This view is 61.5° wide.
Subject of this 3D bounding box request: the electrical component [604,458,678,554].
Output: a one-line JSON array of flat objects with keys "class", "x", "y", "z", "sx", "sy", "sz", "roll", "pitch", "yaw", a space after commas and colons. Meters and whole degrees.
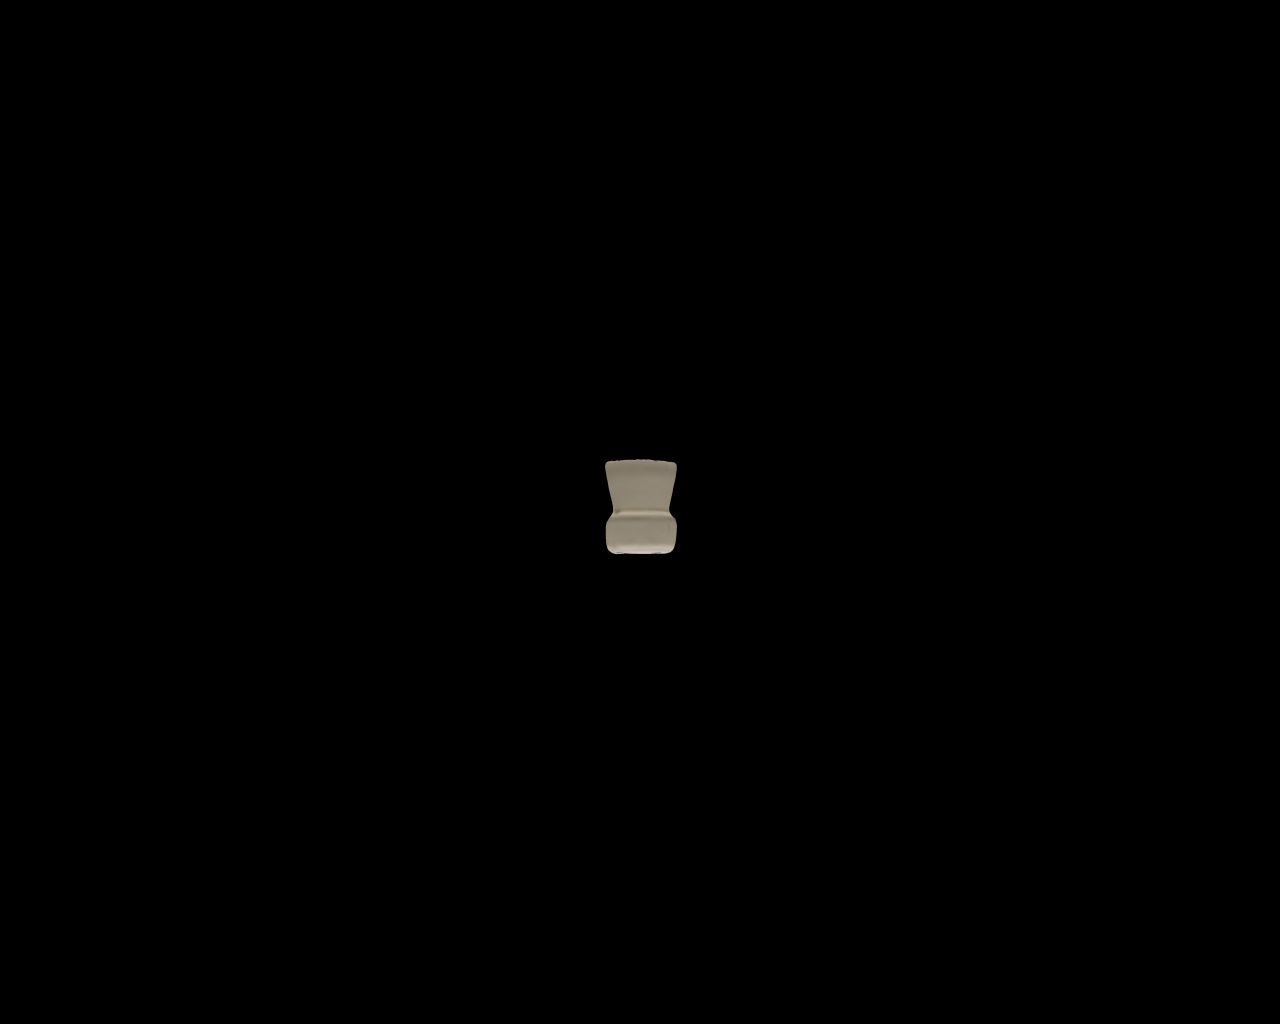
[{"class": "electrical component", "x": 0.001, "y": -0.003, "z": 0.650, "sx": 0.045, "sy": 0.055, "sz": 0.045, "roll": 0, "pitch": -4, "yaw": 0}]
